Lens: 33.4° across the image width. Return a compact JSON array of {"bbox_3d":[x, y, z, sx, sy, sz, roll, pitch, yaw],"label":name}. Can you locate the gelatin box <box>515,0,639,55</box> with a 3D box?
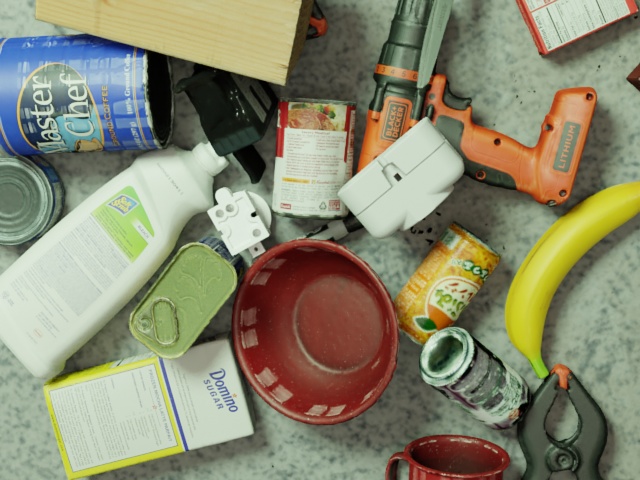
[{"bbox_3d":[0.215,-0.209,0.913,0.089,0.030,0.073,-25,96,6],"label":"gelatin box"}]

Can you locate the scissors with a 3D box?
[{"bbox_3d":[0.125,-0.215,0.889,0.096,0.016,0.202,3,74,-9],"label":"scissors"}]

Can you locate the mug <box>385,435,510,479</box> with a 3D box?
[{"bbox_3d":[0.109,0.225,0.947,0.117,0.093,0.081,9,104,33],"label":"mug"}]

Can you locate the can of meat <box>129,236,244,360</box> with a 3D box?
[{"bbox_3d":[-0.113,0.047,0.935,0.057,0.084,0.102,38,97,-2],"label":"can of meat"}]

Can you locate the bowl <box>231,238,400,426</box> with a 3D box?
[{"bbox_3d":[0.004,0.077,0.931,0.162,0.055,0.162,3,96,27],"label":"bowl"}]

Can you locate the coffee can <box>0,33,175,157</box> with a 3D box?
[{"bbox_3d":[-0.203,-0.125,0.910,0.140,0.102,0.103,-2,96,5],"label":"coffee can"}]

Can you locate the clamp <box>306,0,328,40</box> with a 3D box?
[{"bbox_3d":[-0.096,-0.216,0.927,0.210,0.036,0.164,30,98,3],"label":"clamp"}]

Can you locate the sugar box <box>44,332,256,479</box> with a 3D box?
[{"bbox_3d":[-0.153,0.150,0.970,0.176,0.048,0.093,-14,96,1],"label":"sugar box"}]

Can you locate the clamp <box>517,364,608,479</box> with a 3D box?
[{"bbox_3d":[0.227,0.200,0.955,0.120,0.039,0.171,8,97,1],"label":"clamp"}]

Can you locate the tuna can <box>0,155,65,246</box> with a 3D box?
[{"bbox_3d":[-0.276,-0.038,0.960,0.086,0.033,0.086,0,97,3],"label":"tuna can"}]

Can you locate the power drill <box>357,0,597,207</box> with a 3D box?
[{"bbox_3d":[0.136,-0.114,0.917,0.187,0.057,0.184,13,101,5],"label":"power drill"}]

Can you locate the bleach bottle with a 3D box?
[{"bbox_3d":[-0.179,0.007,0.947,0.251,0.068,0.102,-40,93,5],"label":"bleach bottle"}]

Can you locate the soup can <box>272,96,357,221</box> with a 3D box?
[{"bbox_3d":[-0.005,-0.071,0.923,0.068,0.068,0.102,4,97,3],"label":"soup can"}]

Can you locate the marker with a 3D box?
[{"bbox_3d":[-0.006,0.001,0.956,0.121,0.020,0.020,-26,95,6],"label":"marker"}]

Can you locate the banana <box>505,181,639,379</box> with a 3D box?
[{"bbox_3d":[0.216,0.022,0.939,0.069,0.037,0.198,27,99,-16],"label":"banana"}]

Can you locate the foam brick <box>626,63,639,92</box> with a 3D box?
[{"bbox_3d":[0.308,-0.148,0.904,0.053,0.051,0.078,41,97,-3],"label":"foam brick"}]

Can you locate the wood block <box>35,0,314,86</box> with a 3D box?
[{"bbox_3d":[-0.110,-0.204,0.852,0.206,0.090,0.091,15,123,2],"label":"wood block"}]
